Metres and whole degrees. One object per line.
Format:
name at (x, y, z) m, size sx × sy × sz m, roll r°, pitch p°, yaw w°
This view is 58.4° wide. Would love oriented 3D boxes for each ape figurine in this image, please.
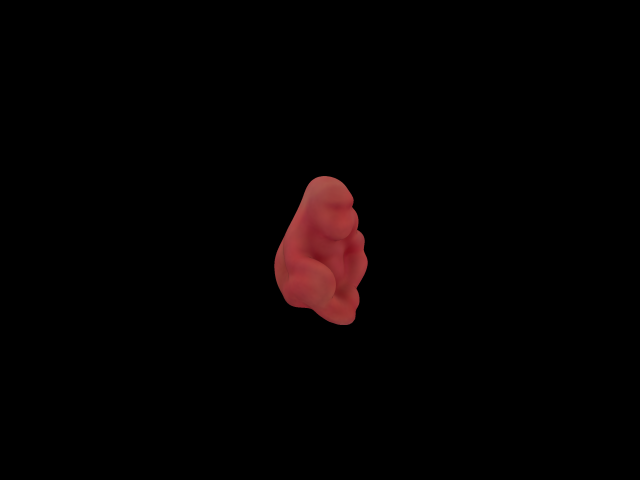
ape figurine at (0.004, 0.001, 0.400) m, size 0.078 × 0.092 × 0.075 m, roll -21°, pitch 31°, yaw -40°
